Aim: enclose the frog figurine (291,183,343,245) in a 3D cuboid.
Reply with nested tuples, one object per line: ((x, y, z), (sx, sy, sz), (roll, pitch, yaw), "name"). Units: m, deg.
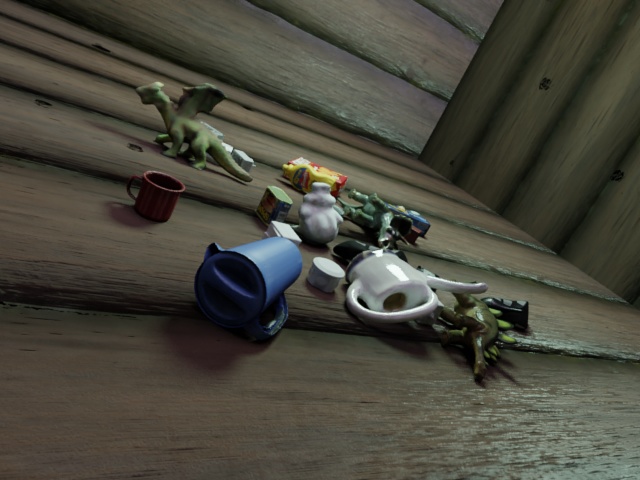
((0.004, -0.071, 1.417), (0.137, 0.157, 0.125), (17, 21, -26), "frog figurine")

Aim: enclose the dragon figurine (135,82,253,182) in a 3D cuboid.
((-0.360, -0.351, 1.560), (0.409, 0.240, 0.124), (20, 13, -13), "dragon figurine")

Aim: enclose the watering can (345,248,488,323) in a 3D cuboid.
((0.207, 0.105, 1.231), (0.349, 0.102, 0.228), (-10, 34, -24), "watering can")
